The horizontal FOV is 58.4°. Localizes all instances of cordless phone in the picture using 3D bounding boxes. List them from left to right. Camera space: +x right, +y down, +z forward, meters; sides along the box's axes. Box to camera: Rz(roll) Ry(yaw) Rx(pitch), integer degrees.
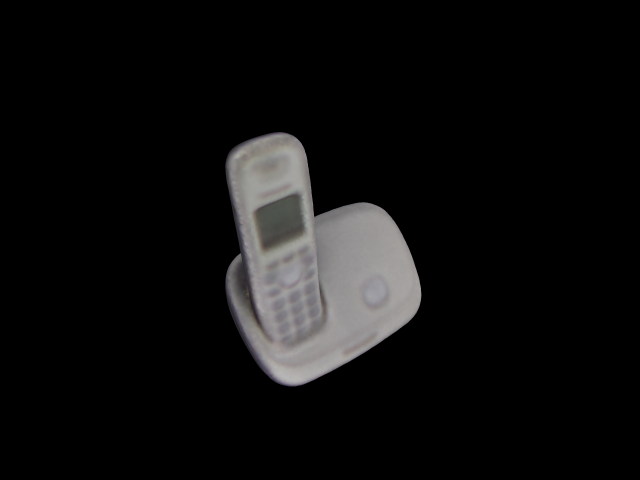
[{"bbox_3d":[0.004,0.001,0.400,0.148,0.185,0.094,-27,49,-26],"label":"cordless phone"}]
